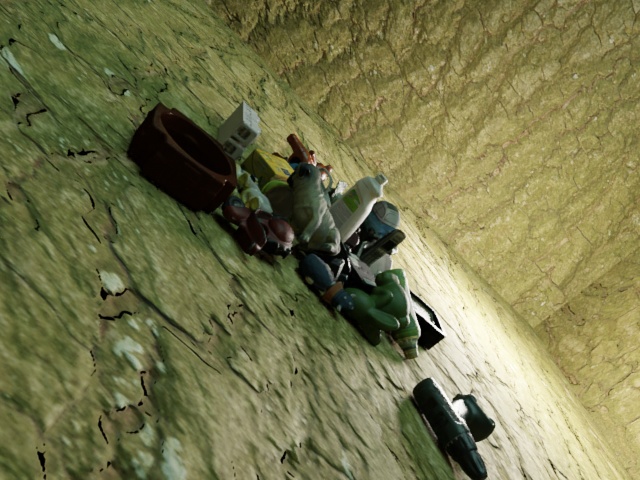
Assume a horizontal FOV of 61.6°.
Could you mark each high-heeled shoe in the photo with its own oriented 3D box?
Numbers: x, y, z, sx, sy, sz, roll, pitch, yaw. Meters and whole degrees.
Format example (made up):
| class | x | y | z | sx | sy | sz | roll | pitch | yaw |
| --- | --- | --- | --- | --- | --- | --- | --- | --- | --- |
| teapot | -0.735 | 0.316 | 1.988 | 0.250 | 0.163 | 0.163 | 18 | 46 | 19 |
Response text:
| class | x | y | z | sx | sy | sz | roll | pitch | yaw |
| --- | --- | --- | --- | --- | --- | --- | --- | --- | --- |
| high-heeled shoe | -0.003 | -0.004 | 1.382 | 0.248 | 0.086 | 0.145 | 56 | 0 | 4 |

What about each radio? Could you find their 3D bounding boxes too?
| class | x | y | z | sx | sy | sz | roll | pitch | yaw |
| --- | --- | --- | --- | --- | --- | --- | --- | --- | --- |
| radio | 0.246 | 0.198 | 1.489 | 0.229 | 0.073 | 0.131 | 38 | 18 | -25 |

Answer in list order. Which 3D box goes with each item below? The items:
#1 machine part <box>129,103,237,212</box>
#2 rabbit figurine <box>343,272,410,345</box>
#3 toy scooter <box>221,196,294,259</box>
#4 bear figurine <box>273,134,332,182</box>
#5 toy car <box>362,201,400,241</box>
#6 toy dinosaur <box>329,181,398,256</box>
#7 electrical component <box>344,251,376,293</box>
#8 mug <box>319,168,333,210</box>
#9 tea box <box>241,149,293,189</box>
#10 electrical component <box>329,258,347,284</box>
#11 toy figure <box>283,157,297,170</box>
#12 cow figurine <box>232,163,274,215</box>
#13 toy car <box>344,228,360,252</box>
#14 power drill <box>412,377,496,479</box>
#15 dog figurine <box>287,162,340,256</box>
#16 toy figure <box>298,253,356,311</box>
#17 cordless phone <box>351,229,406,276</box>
| class | x | y | z | sx | sy | sz | roll | pitch | yaw |
| --- | --- | --- | --- | --- | --- | --- | --- | --- | --- |
| machine part | -0.265 | -0.159 | 1.054 | 0.201 | 0.087 | 0.202 | 37 | 20 | -28 |
| rabbit figurine | 0.117 | 0.163 | 1.247 | 0.170 | 0.121 | 0.159 | 8 | 45 | -37 |
| toy scooter | -0.116 | -0.009 | 1.085 | 0.183 | 0.075 | 0.135 | 29 | 23 | -39 |
| bear figurine | -0.051 | -0.243 | 1.730 | 0.132 | 0.120 | 0.195 | 48 | 14 | 18 |
| toy car | 0.179 | -0.060 | 1.549 | 0.109 | 0.103 | 0.162 | 23 | 23 | -23 |
| toy dinosaur | 0.116 | -0.030 | 1.654 | 0.192 | 0.131 | 0.405 | -6 | 61 | -40 |
| electrical component | 0.090 | 0.091 | 1.387 | 0.114 | 0.058 | 0.134 | 30 | 23 | -50 |
| mug | -0.010 | -0.118 | 1.329 | 0.080 | 0.109 | 0.107 | 27 | 31 | -59 |
| tea box | -0.129 | -0.180 | 1.472 | 0.098 | 0.068 | 0.169 | 51 | 16 | 16 |
| electrical component | 0.038 | 0.087 | 1.260 | 0.045 | 0.078 | 0.102 | 26 | 9 | 10 |
| toy figure | -0.057 | -0.163 | 1.587 | 0.180 | 0.082 | 0.089 | 43 | -14 | 13 |
| cow figurine | -0.157 | -0.100 | 1.209 | 0.098 | 0.068 | 0.167 | 35 | 23 | -53 |
| toy car | 0.033 | -0.043 | 1.532 | 0.202 | 0.053 | 0.089 | 37 | 63 | -22 |
| power drill | 0.304 | 0.404 | 1.157 | 0.207 | 0.086 | 0.232 | 12 | 34 | -50 |
| dog figurine | -0.005 | -0.070 | 1.250 | 0.121 | 0.190 | 0.172 | 3 | -15 | 37 |
| toy figure | 0.017 | 0.098 | 1.182 | 0.154 | 0.064 | 0.057 | 50 | -6 | 10 |
| cordless phone | 0.177 | 0.040 | 1.489 | 0.146 | 0.184 | 0.089 | 32 | 32 | -38 |
